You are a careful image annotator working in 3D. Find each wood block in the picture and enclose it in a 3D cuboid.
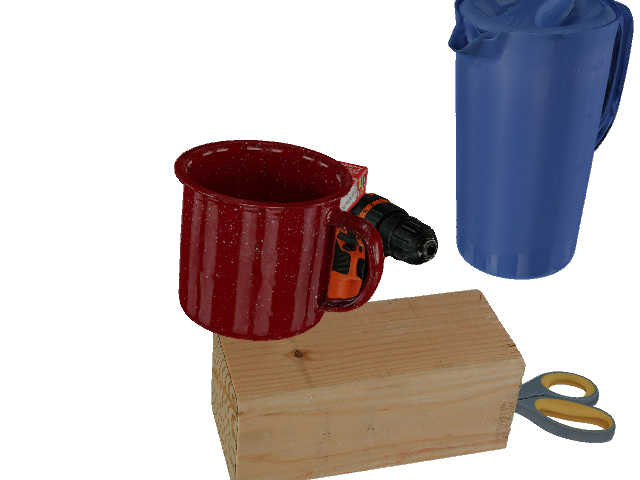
[{"bbox_3d":[0.030,0.105,0.776,0.206,0.090,0.091,-6,36,-14],"label":"wood block"}]

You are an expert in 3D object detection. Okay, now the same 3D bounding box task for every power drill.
[{"bbox_3d":[0.047,0.045,1.073,0.057,0.188,0.185,-8,22,-32],"label":"power drill"}]

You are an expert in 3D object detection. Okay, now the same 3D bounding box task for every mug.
[{"bbox_3d":[-0.022,0.003,0.564,0.117,0.081,0.093,15,26,17],"label":"mug"}]

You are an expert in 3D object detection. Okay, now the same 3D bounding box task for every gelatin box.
[{"bbox_3d":[-0.015,-0.046,0.896,0.089,0.030,0.073,15,31,19],"label":"gelatin box"}]

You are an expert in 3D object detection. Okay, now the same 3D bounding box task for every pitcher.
[{"bbox_3d":[0.187,-0.095,0.927,0.149,0.243,0.145,6,32,11],"label":"pitcher"}]

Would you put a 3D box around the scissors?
[{"bbox_3d":[0.162,0.130,0.948,0.202,0.016,0.096,16,29,15],"label":"scissors"}]
